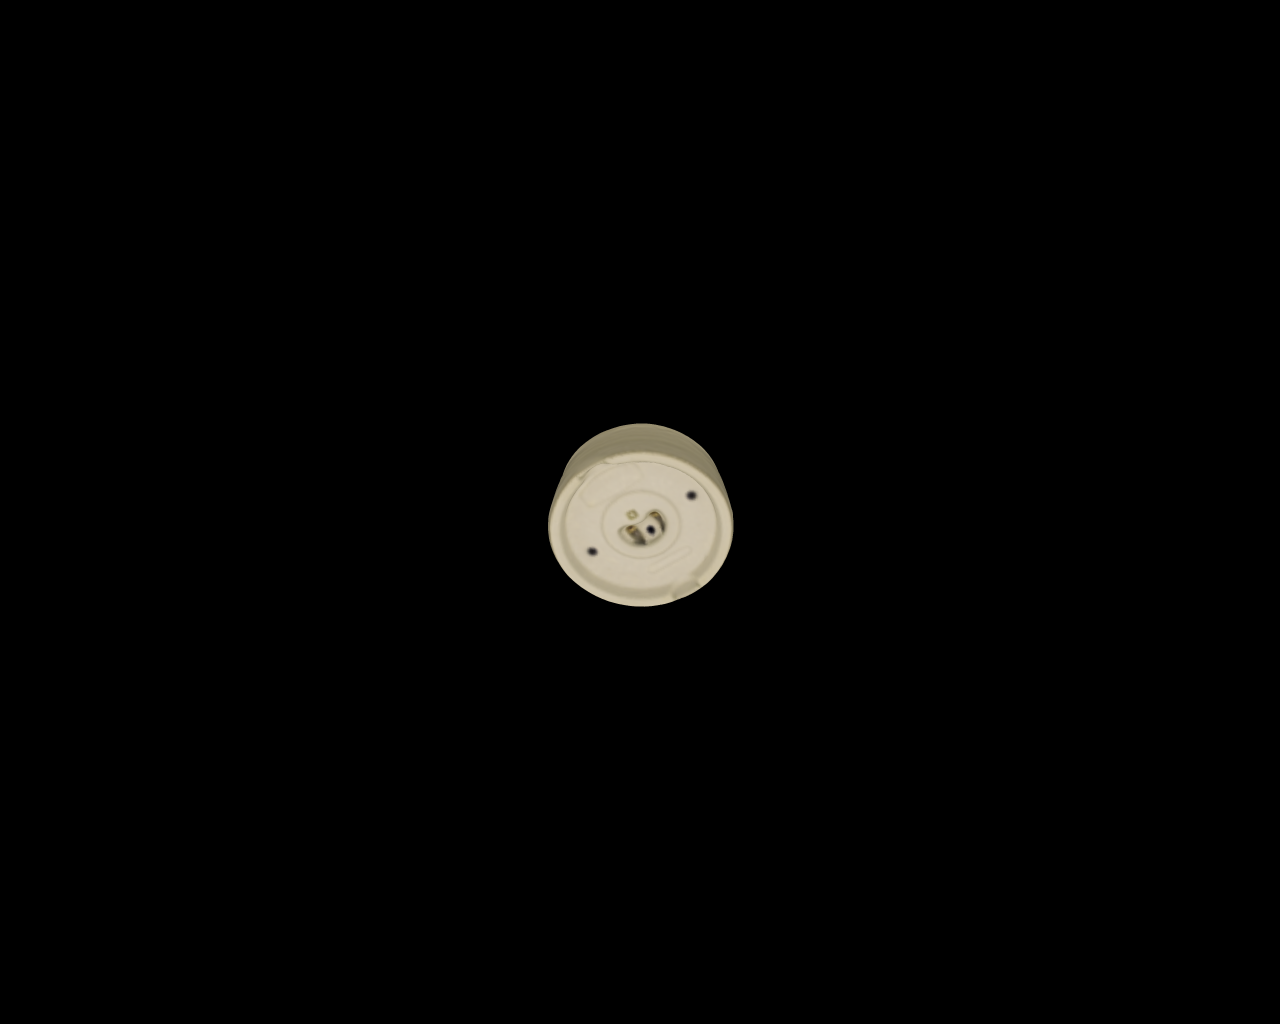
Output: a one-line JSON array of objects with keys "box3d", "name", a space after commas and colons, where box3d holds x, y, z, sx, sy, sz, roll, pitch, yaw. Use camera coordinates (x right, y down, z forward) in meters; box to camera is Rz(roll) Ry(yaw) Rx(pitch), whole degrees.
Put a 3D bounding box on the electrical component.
[{"box3d": [0.001, -0.003, 0.650, 0.108, 0.108, 0.060, 0, 30, 0], "name": "electrical component"}]
